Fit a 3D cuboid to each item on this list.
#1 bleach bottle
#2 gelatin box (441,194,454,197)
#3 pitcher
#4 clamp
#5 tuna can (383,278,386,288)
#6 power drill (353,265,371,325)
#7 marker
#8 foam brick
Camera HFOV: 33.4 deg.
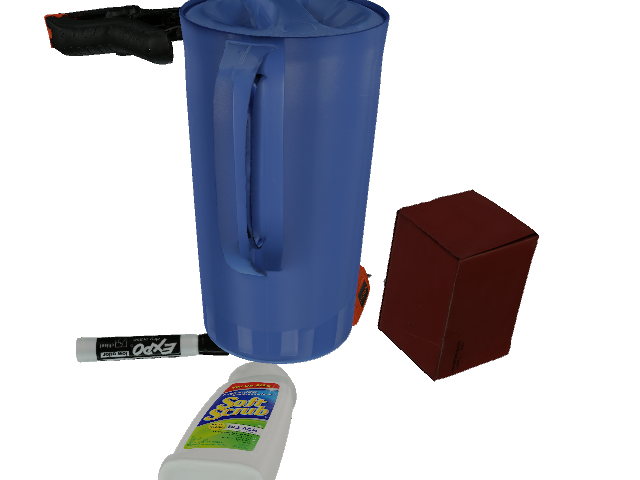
[{"bbox_3d":[-0.082,0.184,1.063,0.102,0.068,0.250,2,20,6],"label":"bleach bottle"},{"bbox_3d":[0.168,0.000,1.258,0.030,0.089,0.073,-15,33,-30],"label":"gelatin box"},{"bbox_3d":[-0.030,-0.038,0.715,0.149,0.243,0.145,-13,29,-29],"label":"pitcher"},{"bbox_3d":[-0.141,-0.167,0.841,0.172,0.039,0.120,14,24,36],"label":"clamp"},{"bbox_3d":[0.093,0.048,0.843,0.086,0.034,0.086,-1,15,0],"label":"tuna can"},{"bbox_3d":[0.015,-0.014,1.039,0.057,0.188,0.184,5,21,11],"label":"power drill"},{"bbox_3d":[-0.126,0.081,0.819,0.121,0.020,0.020,-2,0,-2],"label":"marker"},{"bbox_3d":[0.068,0.022,0.544,0.052,0.078,0.051,-15,39,-30],"label":"foam brick"}]
